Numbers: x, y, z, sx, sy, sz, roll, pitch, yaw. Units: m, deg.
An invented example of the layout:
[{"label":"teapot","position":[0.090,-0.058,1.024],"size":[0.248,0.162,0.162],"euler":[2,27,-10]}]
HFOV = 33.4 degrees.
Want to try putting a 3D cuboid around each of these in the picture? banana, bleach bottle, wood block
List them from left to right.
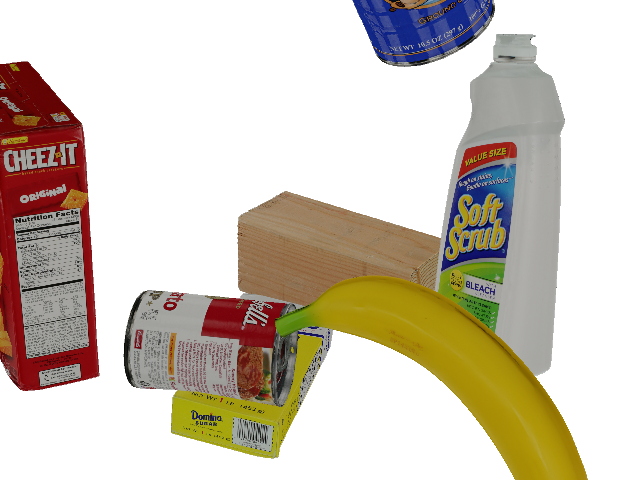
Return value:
[{"label":"wood block","position":[0.023,0.028,1.097],"size":[0.206,0.091,0.090],"euler":[18,31,30]},{"label":"banana","position":[0.072,0.076,0.551],"size":[0.198,0.070,0.037],"euler":[37,19,13]},{"label":"bleach bottle","position":[0.133,-0.028,0.803],"size":[0.067,0.251,0.103],"euler":[-8,15,-36]}]

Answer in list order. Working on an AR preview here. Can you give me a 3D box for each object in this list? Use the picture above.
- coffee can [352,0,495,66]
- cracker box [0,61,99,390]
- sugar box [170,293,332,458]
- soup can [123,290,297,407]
[{"label":"coffee can","position":[0.063,-0.219,0.812],"size":[0.103,0.102,0.140],"euler":[0,-44,34]},{"label":"cracker box","position":[-0.235,-0.014,0.840],"size":[0.072,0.214,0.164],"euler":[-11,29,-25]},{"label":"sugar box","position":[-0.054,0.111,0.928],"size":[0.093,0.048,0.176],"euler":[13,32,10]},{"label":"soup can","position":[-0.071,0.071,0.707],"size":[0.102,0.068,0.068],"euler":[5,1,10]}]
